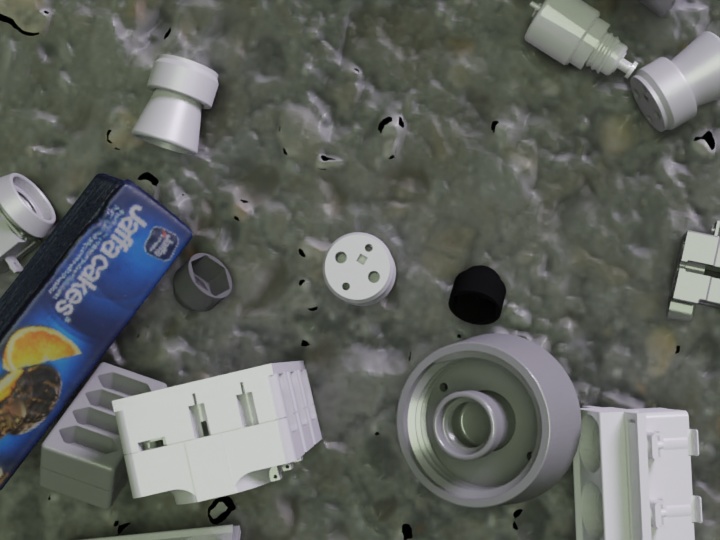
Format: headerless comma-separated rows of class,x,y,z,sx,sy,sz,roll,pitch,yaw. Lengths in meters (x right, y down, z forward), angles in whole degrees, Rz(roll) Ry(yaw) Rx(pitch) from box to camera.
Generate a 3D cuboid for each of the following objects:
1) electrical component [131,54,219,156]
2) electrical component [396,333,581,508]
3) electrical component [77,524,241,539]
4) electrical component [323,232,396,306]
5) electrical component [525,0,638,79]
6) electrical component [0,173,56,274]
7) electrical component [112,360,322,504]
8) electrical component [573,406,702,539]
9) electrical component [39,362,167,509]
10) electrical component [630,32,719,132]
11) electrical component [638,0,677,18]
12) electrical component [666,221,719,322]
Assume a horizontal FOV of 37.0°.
electrical component,-0.121,-0.108,0.707,0.045,0.045,0.055,17,87,4
electrical component,0.074,0.093,0.655,0.108,0.060,0.108,-1,87,27
electrical component,-0.137,0.204,0.675,0.121,0.078,0.063,-6,115,3
electrical component,0.000,0.000,0.687,0.045,0.055,0.045,0,86,3
electrical component,0.144,-0.150,0.696,0.078,0.040,0.040,34,89,5
electrical component,-0.236,-0.031,0.709,0.055,0.048,0.066,-37,85,8
electrical component,-0.077,0.094,0.638,0.089,0.150,0.061,-13,85,2
electrical component,0.170,0.146,0.660,0.063,0.079,0.121,-1,86,-12
electrical component,-0.164,0.117,0.685,0.047,0.083,0.075,18,126,4
electrical component,0.208,-0.120,0.688,0.055,0.045,0.045,-30,85,2
electrical component,0.174,-0.208,0.670,0.100,0.100,0.048,40,102,5
electrical component,0.229,0.004,0.679,0.055,0.048,0.066,13,87,12
